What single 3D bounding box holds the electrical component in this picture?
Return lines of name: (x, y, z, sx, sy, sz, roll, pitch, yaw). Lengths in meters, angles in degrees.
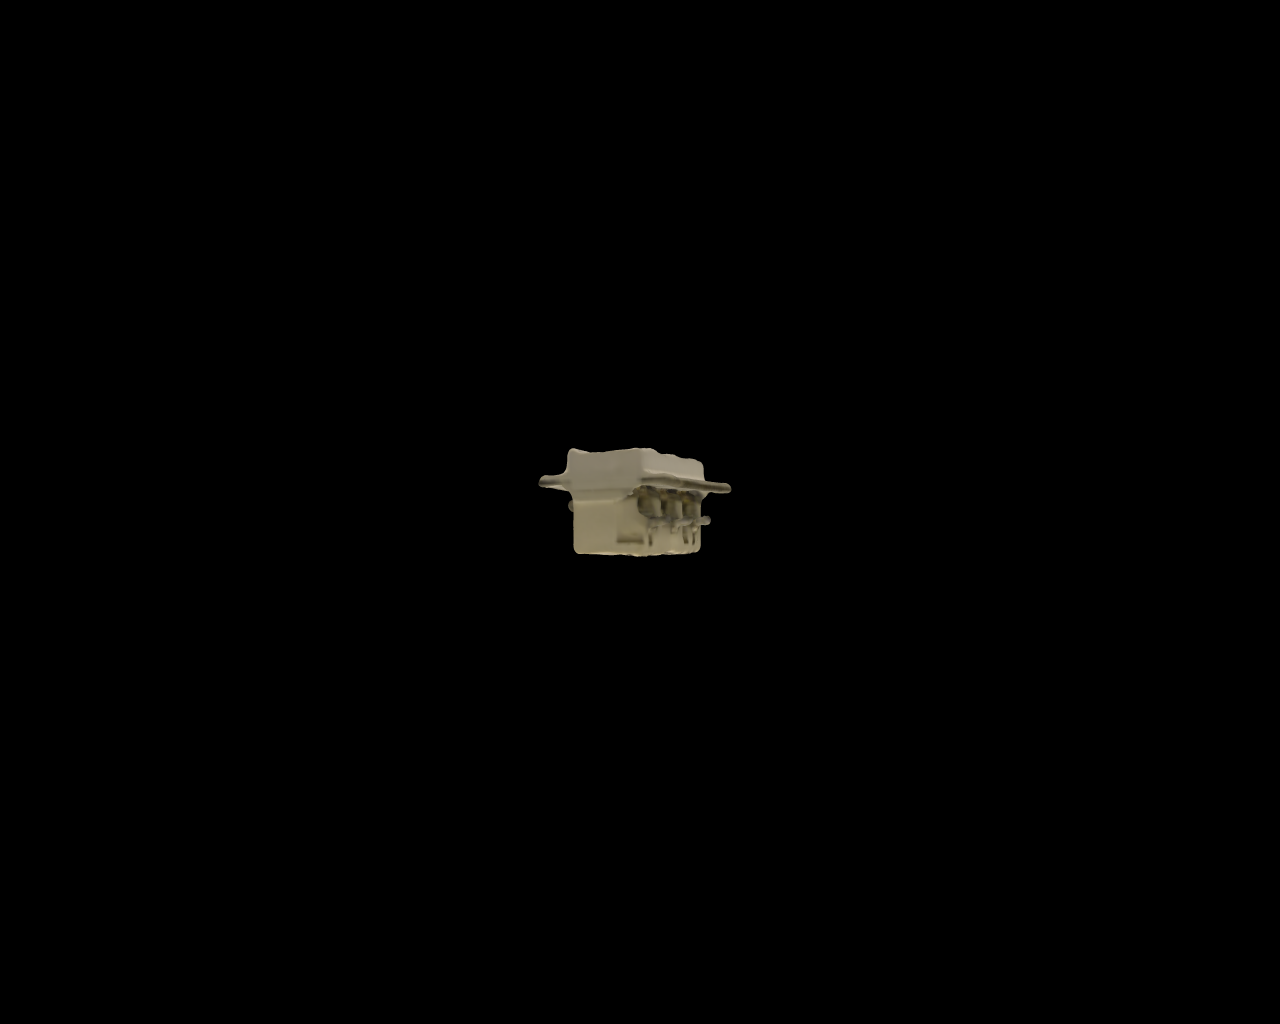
electrical component: (0.001, -0.003, 0.650, 0.079, 0.063, 0.121, -1, -2, 20)
